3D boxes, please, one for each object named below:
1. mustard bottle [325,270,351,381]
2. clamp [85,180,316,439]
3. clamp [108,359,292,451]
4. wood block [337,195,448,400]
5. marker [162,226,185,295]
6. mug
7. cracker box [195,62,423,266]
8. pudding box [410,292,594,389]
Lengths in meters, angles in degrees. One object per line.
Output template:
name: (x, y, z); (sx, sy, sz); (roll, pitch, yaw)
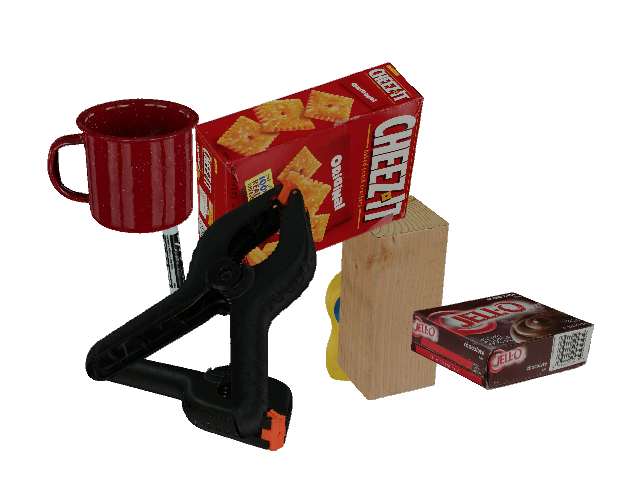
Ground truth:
mustard bottle: (0.055, 0.094, 1.443); (0.096, 0.192, 0.058); (-3, 20, -7)
clamp: (-0.047, 0.038, 0.637); (0.120, 0.171, 0.039); (27, -24, 25)
clamp: (-0.079, 0.127, 0.933); (0.164, 0.036, 0.210); (-8, 17, -37)
wood block: (0.079, 0.065, 1.212); (0.090, 0.206, 0.090); (-10, 28, -22)
marker: (-0.163, 0.008, 1.177); (0.020, 0.121, 0.020); (-4, 22, 2)
mug: (-0.153, -0.057, 0.830); (0.117, 0.081, 0.093); (-4, 27, -12)
cracker box: (-0.011, -0.062, 1.034); (0.213, 0.164, 0.072); (-20, 51, -22)
pudding box: (0.141, 0.076, 0.832); (0.113, 0.039, 0.090); (-5, 18, -35)
